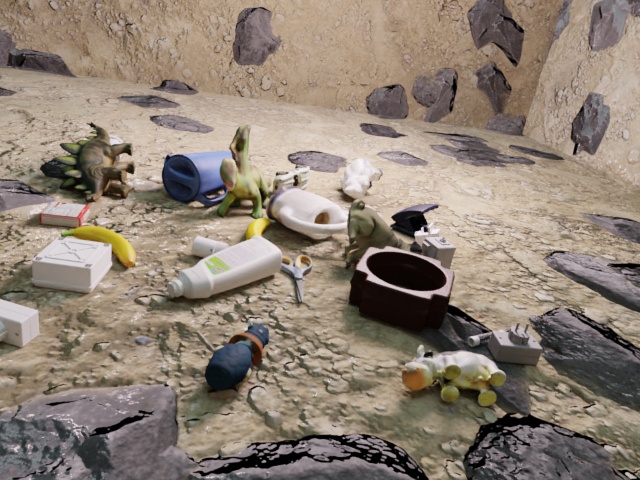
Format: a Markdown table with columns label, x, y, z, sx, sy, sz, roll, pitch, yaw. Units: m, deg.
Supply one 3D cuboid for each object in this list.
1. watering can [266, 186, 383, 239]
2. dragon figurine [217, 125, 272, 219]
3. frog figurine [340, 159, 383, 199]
| label | x | y | z | sx | sy | sz | roll | pitch | yaw |
| --- | --- | --- | --- | --- | --- | --- | --- | --- | --- |
| watering can | 0.004 | -0.070 | 1.384 | 0.226 | 0.102 | 0.349 | 26 | 21 | 33 |
| dragon figurine | -0.196 | -0.200 | 1.434 | 0.122 | 0.238 | 0.418 | 7 | 25 | 6 |
| frog figurine | 0.118 | -0.199 | 1.709 | 0.136 | 0.122 | 0.161 | -14 | 11 | 44 |
